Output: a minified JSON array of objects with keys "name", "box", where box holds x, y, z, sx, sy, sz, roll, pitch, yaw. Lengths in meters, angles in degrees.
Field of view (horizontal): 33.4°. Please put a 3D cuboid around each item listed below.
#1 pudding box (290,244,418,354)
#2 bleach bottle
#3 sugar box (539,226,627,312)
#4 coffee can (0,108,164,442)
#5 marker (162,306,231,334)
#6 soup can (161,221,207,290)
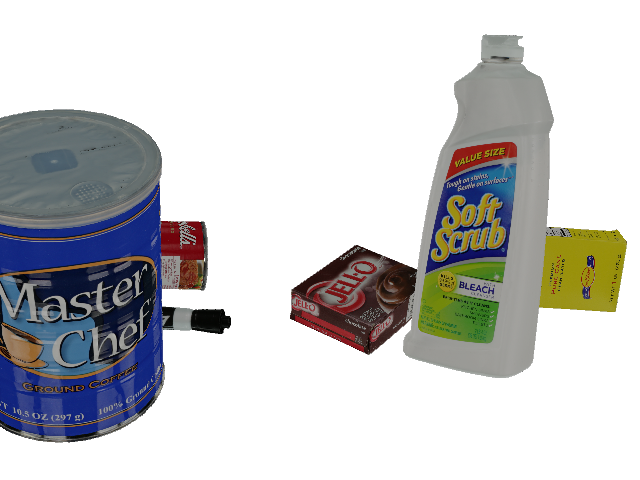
[{"name":"pudding box","box":[0.039,0.053,1.000,0.090,0.039,0.113,23,33,27]},{"name":"bleach bottle","box":[0.121,-0.028,0.809,0.103,0.251,0.067,10,15,34]},{"name":"sugar box","box":[0.263,0.031,1.257,0.176,0.093,0.048,2,20,-2]},{"name":"coffee can","box":[-0.132,0.018,0.551,0.103,0.140,0.103,3,34,-2]},{"name":"marker","box":[-0.128,0.058,0.809,0.121,0.020,0.020,3,0,9]},{"name":"soup can","box":[-0.163,0.015,1.030,0.102,0.068,0.068,0,0,-13]}]
